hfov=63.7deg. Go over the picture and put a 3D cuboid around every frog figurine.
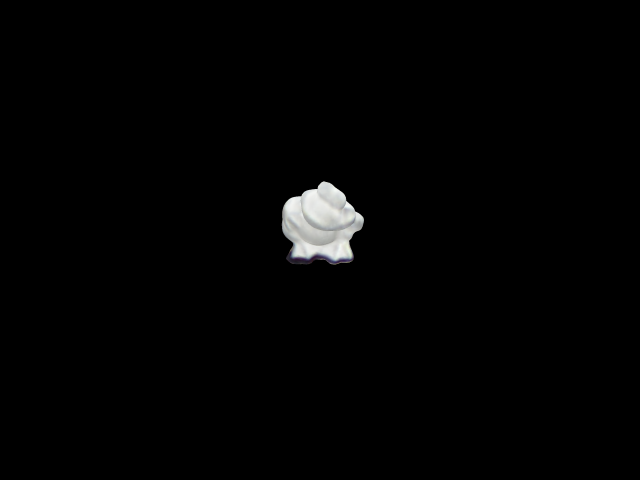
[{"bbox_3d":[0.003,-0.043,0.850,0.138,0.155,0.125,15,44,16],"label":"frog figurine"}]
